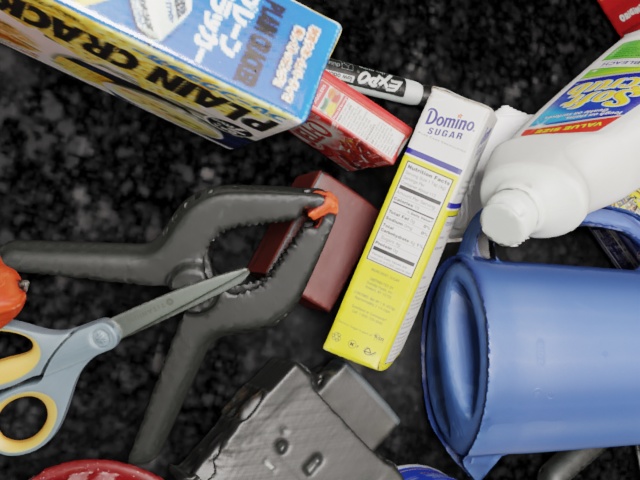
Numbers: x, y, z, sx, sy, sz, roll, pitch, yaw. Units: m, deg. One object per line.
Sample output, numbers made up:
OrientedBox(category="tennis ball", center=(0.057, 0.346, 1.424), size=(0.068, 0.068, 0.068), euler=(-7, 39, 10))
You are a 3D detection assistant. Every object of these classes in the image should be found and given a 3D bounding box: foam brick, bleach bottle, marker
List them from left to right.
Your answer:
OrientedBox(category="foam brick", center=(-0.005, 0.001, 0.709), size=(0.051, 0.053, 0.078), euler=(31, 81, -16))
OrientedBox(category="marker", center=(0.040, -0.108, 0.744), size=(0.121, 0.020, 0.020), euler=(11, 85, -19))
OrientedBox(category="bleach bottle", center=(0.186, -0.065, 0.685), size=(0.250, 0.103, 0.068), euler=(-37, 125, -40))

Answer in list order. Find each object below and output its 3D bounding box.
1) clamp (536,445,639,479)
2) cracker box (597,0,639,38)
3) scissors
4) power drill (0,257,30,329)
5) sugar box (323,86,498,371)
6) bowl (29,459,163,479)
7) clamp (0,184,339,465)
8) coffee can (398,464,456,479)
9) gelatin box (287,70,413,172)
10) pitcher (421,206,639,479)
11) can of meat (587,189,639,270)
OrientedBox(category="clamp", center=(0.227, 0.132, 0.795), size=(0.120, 0.039, 0.171), euler=(18, 77, -21))
OrientedBox(category="cracker box", center=(0.320, -0.171, 0.817), size=(0.164, 0.072, 0.213), euler=(-40, 100, -17))
OrientedBox(category="scissors", center=(-0.134, 0.077, 0.645), size=(0.202, 0.016, 0.096), euler=(-9, 105, 3))
OrientedBox(category="power drill", center=(-0.253, -0.029, 0.589), size=(0.184, 0.057, 0.188), euler=(-13, 79, -29))
OrientedBox(category="sugar box", center=(0.060, -0.007, 0.687), size=(0.048, 0.093, 0.176), euler=(21, 96, 10))
OrientedBox(category="bowl", center=(-0.134, 0.216, 0.635), size=(0.162, 0.055, 0.162), euler=(21, 46, -24))
OrientedBox(category="clamp", center=(-0.076, 0.038, 0.660), size=(0.210, 0.036, 0.164), euler=(-24, 101, 7))
OrientedBox(category="coffee can", center=(0.085, 0.208, 0.689), size=(0.102, 0.140, 0.103), euler=(0, 89, -20))
OrientedBox(category="gelatin box", center=(0.009, -0.076, 0.696), size=(0.073, 0.089, 0.030), euler=(33, 81, -16))
OrientedBox(category="pitcher", center=(0.198, 0.068, 0.719), size=(0.242, 0.149, 0.145), euler=(1, 47, -12))
OrientedBox(category="can of meat", center=(0.245, -0.029, 0.795), size=(0.102, 0.057, 0.084), euler=(-40, 99, -16))
